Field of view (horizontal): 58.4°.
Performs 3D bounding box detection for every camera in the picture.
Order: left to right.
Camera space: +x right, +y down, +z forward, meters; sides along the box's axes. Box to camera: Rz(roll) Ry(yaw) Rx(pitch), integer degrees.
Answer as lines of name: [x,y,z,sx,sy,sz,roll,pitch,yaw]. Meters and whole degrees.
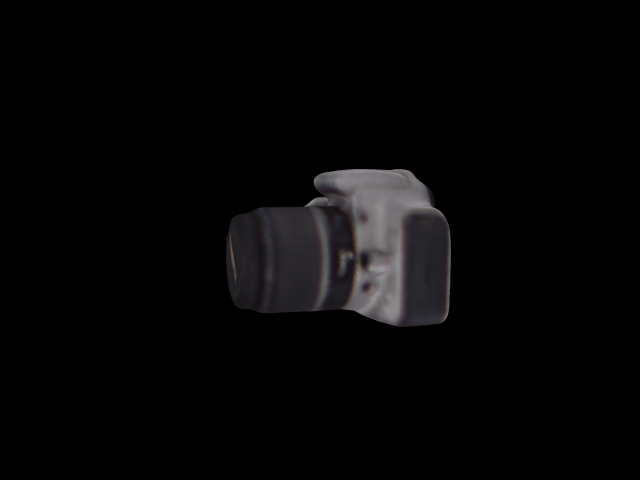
camera: [0.004,0.001,0.400,0.137,0.101,0.143,-1,4,-19]
